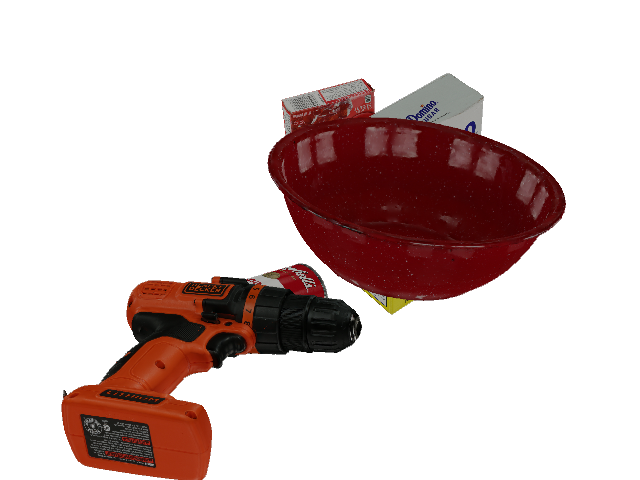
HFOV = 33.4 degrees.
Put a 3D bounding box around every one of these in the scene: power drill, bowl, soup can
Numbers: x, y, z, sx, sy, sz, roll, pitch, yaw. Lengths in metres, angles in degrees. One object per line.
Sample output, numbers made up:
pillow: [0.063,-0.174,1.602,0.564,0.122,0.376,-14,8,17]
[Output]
power drill: [-0.079,0.089,0.751,0.185,0.057,0.187,2,26,19]
bowl: [0.049,-0.013,0.588,0.162,0.055,0.162,6,27,-3]
soup can: [-0.052,0.067,1.109,0.102,0.068,0.069,-15,10,-43]

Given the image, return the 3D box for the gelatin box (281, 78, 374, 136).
gelatin box: [0.010,-0.112,1.044,0.089,0.073,0.030,-16,43,-14]

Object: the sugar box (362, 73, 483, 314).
sugar box: [0.076,-0.032,0.821,0.093,0.176,0.048,-32,54,-23]
